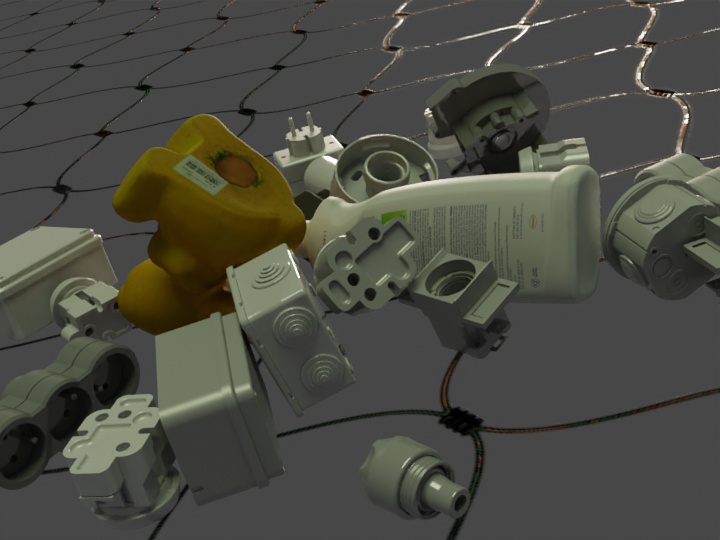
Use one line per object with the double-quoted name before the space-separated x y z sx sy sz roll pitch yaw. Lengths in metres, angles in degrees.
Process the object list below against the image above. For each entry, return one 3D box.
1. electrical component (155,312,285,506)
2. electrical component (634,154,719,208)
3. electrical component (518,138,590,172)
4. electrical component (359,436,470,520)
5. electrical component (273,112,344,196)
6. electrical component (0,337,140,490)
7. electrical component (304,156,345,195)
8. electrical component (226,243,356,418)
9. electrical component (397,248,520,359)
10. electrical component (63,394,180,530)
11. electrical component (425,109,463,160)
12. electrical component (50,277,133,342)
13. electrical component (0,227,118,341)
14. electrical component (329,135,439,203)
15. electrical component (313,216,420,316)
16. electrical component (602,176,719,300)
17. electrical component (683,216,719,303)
"electrical component" -0.091 0.086 0.694 0.057 0.078 0.113 -18 27 -3
"electrical component" 0.283 -0.054 0.822 0.074 0.052 0.138 -24 28 -20
"electrical component" 0.167 -0.079 0.920 0.057 0.058 0.078 -6 27 8
"electrical component" 0.033 0.121 0.607 0.043 0.043 0.062 -33 33 -34
"electrical component" -0.052 -0.119 1.077 0.066 0.076 0.047 -18 27 -9
"electrical component" -0.230 0.096 0.767 0.074 0.052 0.138 8 34 36
"electrical component" -0.016 -0.078 1.016 0.043 0.043 0.081 -25 29 -22
"electrical component" -0.047 0.039 0.745 0.048 0.099 0.099 -28 27 0
"electrical component" 0.072 0.025 0.751 0.081 0.063 0.042 18 54 45
"electrical component" -0.145 0.124 0.669 0.058 0.057 0.078 -5 28 16
"electrical component" 0.086 -0.140 1.087 0.040 0.046 0.040 -11 27 5
"electrical component" -0.226 0.035 0.894 0.066 0.048 0.055 -31 39 -31
"electrical component" -0.291 0.010 0.949 0.109 0.056 0.109 4 31 45
"electrical component" 0.022 -0.070 0.945 0.099 0.064 0.099 2 52 -2
"electrical component" 0.000 0.000 0.755 0.078 0.058 0.057 -43 4 -20
"electrical component" 0.217 -0.022 0.762 0.080 0.080 0.051 -20 33 -13
"electrical component" 0.266 -0.008 0.728 0.081 0.063 0.042 -18 28 -9
